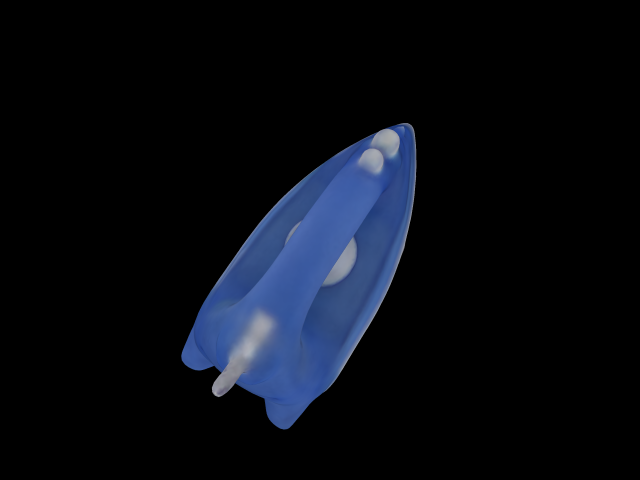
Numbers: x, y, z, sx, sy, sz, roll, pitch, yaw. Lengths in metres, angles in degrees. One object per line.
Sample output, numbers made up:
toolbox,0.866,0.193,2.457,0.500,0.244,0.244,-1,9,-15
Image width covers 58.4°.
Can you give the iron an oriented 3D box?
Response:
iron,0.004,0.001,0.400,0.118,0.141,0.258,31,83,5
